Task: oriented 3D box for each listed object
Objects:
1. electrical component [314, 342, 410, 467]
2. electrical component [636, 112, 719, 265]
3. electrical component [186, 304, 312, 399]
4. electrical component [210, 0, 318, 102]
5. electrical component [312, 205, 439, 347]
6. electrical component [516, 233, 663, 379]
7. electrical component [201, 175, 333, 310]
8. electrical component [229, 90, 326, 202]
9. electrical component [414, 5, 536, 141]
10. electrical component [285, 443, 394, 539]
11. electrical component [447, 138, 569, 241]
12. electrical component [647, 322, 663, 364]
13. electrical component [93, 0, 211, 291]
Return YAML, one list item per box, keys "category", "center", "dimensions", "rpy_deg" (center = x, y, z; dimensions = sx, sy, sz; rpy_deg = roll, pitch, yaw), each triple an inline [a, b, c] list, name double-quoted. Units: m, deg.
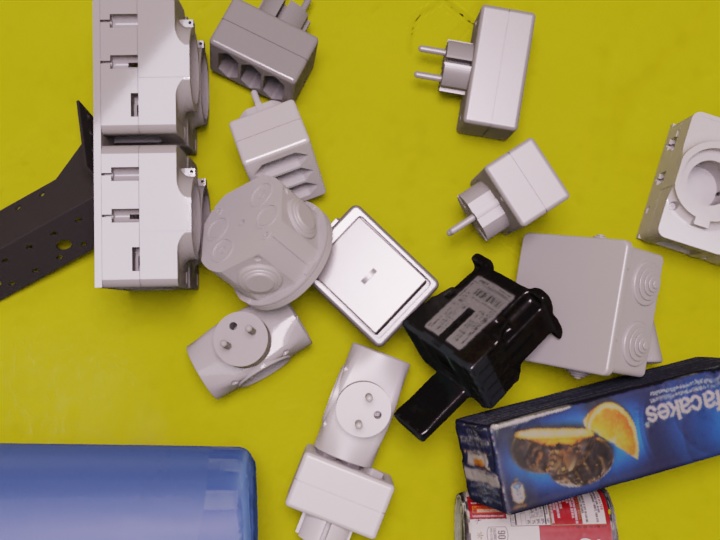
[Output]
- category: "electrical component"
  center: [0.001, 0.093, 0.732]
  dimensions: [0.044, 0.079, 0.077]
  rpy_deg: [21, 88, 0]
- category: "electrical component"
  center: [0.285, -0.043, 0.752]
  dimensions: [0.150, 0.061, 0.089]
  rpy_deg: [18, 88, 0]
- category: "electrical component"
  center: [-0.078, 0.049, 0.732]
  dimensions: [0.077, 0.079, 0.044]
  rpy_deg: [-31, 80, -2]
- category: "electrical component"
  center: [-0.060, -0.167, 0.758]
  dimensions: [0.066, 0.047, 0.076]
  rpy_deg: [26, 74, 0]
- category: "electrical component"
  center: [0.000, 0.000, 0.745]
  dimensions: [0.096, 0.061, 0.061]
  rpy_deg: [44, 88, 1]
- category: "electrical component"
  center: [0.153, 0.024, 0.731]
  dimensions: [0.048, 0.100, 0.099]
  rpy_deg: [12, 87, -41]
- category: "electrical component"
  center: [-0.062, -0.018, 0.710]
  dimensions: [0.080, 0.080, 0.051]
  rpy_deg: [-51, 131, -2]
- category: "electrical component"
  center: [-0.062, -0.091, 0.750]
  dimensions: [0.047, 0.065, 0.076]
  rpy_deg: [-21, 59, -2]
- category: "electrical component"
  center: [0.077, -0.141, 0.759]
  dimensions: [0.076, 0.047, 0.083]
  rpy_deg: [10, 88, -1]
- category: "electrical component"
  center: [-0.021, 0.170, 0.745]
  dimensions: [0.066, 0.047, 0.076]
  rpy_deg: [21, 88, 0]
- category: "electrical component"
  center: [0.092, -0.045, 0.737]
  dimensions: [0.076, 0.083, 0.047]
  rpy_deg: [-33, 89, -2]
- category: "electrical component"
  center: [0.190, 0.033, 0.758]
  dimensions: [0.044, 0.044, 0.065]
  rpy_deg: [0, 83, -1]
- category: "electrical component"
  center: [-0.137, -0.080, 0.723]
  dimensions: [0.060, 0.105, 0.186]
  rpy_deg: [-1, 88, -1]
